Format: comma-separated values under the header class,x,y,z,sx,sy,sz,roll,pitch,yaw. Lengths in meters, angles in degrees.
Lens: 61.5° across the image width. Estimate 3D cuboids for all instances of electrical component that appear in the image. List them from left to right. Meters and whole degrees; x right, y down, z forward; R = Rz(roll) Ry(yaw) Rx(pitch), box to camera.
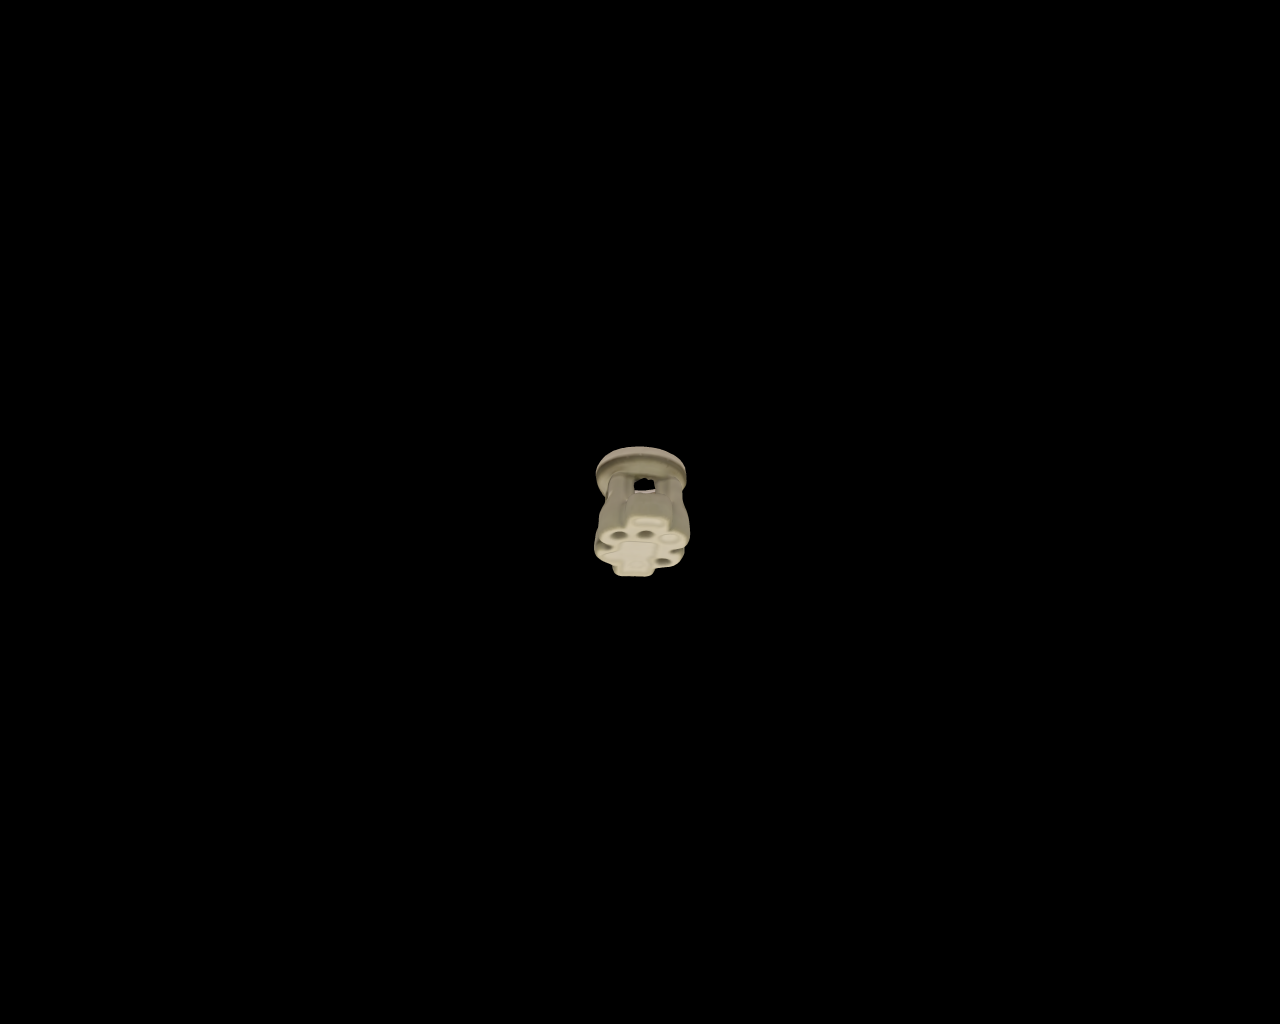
class,x,y,z,sx,sy,sz,roll,pitch,yaw
electrical component,0.001,-0.003,0.650,0.058,0.057,0.078,4,-29,-6
